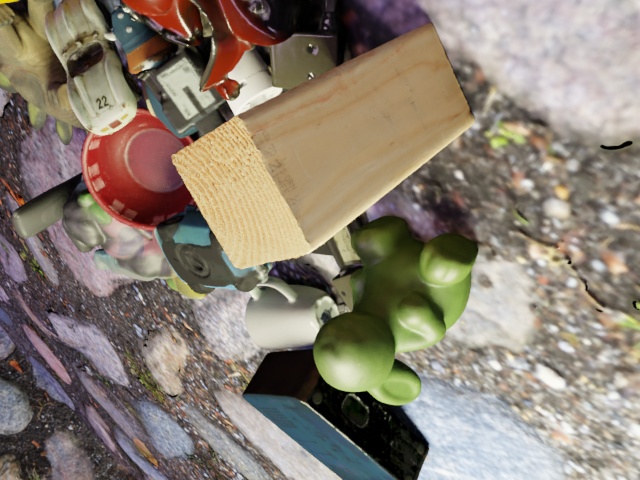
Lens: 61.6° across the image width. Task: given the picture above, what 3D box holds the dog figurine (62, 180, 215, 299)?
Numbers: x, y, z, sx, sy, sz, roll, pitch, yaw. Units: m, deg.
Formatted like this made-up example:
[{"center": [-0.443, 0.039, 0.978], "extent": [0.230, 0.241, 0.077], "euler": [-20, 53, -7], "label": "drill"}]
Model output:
[{"center": [-0.239, 0.006, 0.775], "extent": [0.219, 0.108, 0.191], "euler": [17, 150, 24], "label": "dog figurine"}]

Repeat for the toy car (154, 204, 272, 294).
[{"center": [-0.120, 0.000, 0.667], "extent": [0.162, 0.103, 0.109], "euler": [-2, 125, 37], "label": "toy car"}]

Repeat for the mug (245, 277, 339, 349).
[{"center": [-0.035, 0.086, 0.672], "extent": [0.107, 0.081, 0.109], "euler": [-8, 121, 39], "label": "mug"}]

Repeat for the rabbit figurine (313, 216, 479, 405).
[{"center": [0.051, 0.078, 0.500], "extent": [0.121, 0.170, 0.158], "euler": [26, 135, 31], "label": "rabbit figurine"}]

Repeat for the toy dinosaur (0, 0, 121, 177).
[{"center": [-0.417, -0.267, 0.765], "extent": [0.471, 0.105, 0.198], "euler": [55, 145, 2], "label": "toy dinosaur"}]

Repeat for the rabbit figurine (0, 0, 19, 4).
[{"center": [-0.329, -0.335, 0.595], "extent": [0.162, 0.173, 0.121], "euler": [-14, 117, 2], "label": "rabbit figurine"}]

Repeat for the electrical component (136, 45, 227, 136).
[{"center": [-0.129, -0.148, 0.577], "extent": [0.119, 0.075, 0.048], "euler": [51, -174, -16], "label": "electrical component"}]

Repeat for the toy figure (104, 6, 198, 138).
[{"center": [-0.186, -0.193, 0.617], "extent": [0.154, 0.064, 0.058], "euler": [60, 157, -11], "label": "toy figure"}]

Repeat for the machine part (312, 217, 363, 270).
[{"center": [-0.001, -0.002, 0.602], "extent": [0.139, 0.039, 0.084], "euler": [-6, 122, 46], "label": "machine part"}]

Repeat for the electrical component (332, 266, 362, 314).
[{"center": [0.043, 0.059, 0.615], "extent": [0.094, 0.021, 0.063], "euler": [-26, 99, 53], "label": "electrical component"}]

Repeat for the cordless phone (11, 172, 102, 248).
[{"center": [-0.374, -0.032, 0.838], "extent": [0.089, 0.184, 0.146], "euler": [24, 134, 25], "label": "cordless phone"}]

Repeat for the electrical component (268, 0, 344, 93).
[{"center": [-0.016, -0.170, 0.481], "extent": [0.078, 0.045, 0.102], "euler": [1, 127, 12], "label": "electrical component"}]

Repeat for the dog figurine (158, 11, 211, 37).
[{"center": [-0.170, -0.294, 0.508], "extent": [0.191, 0.121, 0.172], "euler": [20, 140, 17], "label": "dog figurine"}]

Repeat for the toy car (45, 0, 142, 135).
[{"center": [-0.272, -0.215, 0.637], "extent": [0.202, 0.073, 0.056], "euler": [64, -171, 18], "label": "toy car"}]

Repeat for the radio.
[{"center": [0.024, 0.235, 0.689], "extent": [0.229, 0.073, 0.131], "euler": [44, 144, -18], "label": "radio"}]

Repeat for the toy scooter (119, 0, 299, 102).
[{"center": [-0.106, -0.190, 0.450], "extent": [0.184, 0.075, 0.135], "euler": [31, 146, 7], "label": "toy scooter"}]
